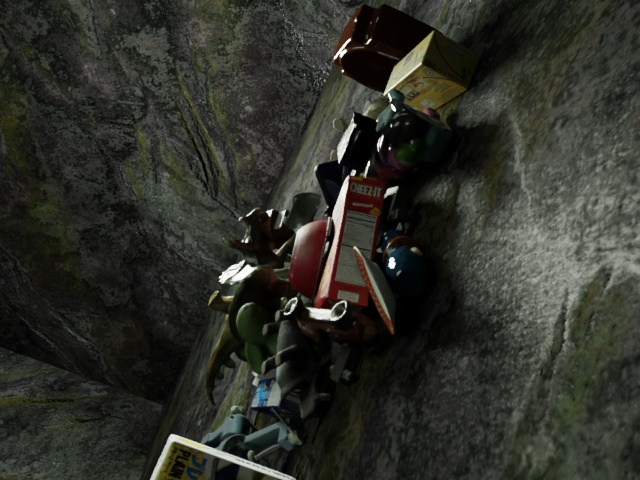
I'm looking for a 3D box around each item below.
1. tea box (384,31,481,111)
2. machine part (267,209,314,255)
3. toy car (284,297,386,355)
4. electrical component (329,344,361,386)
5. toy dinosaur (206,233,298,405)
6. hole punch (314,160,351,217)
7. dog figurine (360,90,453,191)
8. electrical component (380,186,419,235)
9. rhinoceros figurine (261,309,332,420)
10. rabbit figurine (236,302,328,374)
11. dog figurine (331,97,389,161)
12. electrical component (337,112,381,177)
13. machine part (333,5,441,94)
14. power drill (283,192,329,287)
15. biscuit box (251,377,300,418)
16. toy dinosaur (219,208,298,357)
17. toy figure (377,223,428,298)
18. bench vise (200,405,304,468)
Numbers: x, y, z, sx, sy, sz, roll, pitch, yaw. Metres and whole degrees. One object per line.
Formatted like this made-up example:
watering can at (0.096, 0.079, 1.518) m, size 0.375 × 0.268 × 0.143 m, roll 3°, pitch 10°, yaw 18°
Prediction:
tea box at (0.195, -0.291, 0.961) m, size 0.068 × 0.098 × 0.170 m, roll -69°, pitch 15°, yaw -10°
machine part at (-0.070, -0.012, 1.346) m, size 0.179 × 0.179 × 0.056 m, roll 142°, pitch 147°, yaw -63°
toy car at (0.014, 0.132, 0.820) m, size 0.202 × 0.089 × 0.053 m, roll -6°, pitch 50°, yaw 56°
electrical component at (0.041, 0.193, 0.842) m, size 0.063 × 0.021 × 0.094 m, roll -67°, pitch 13°, yaw -11°
toy dinosaur at (-0.171, 0.181, 1.290) m, size 0.471 × 0.198 × 0.105 m, roll -53°, pitch 5°, yaw 8°
hole punch at (0.066, -0.112, 1.071) m, size 0.092 × 0.115 × 0.142 m, roll -15°, pitch 6°, yaw 38°
dog figurine at (0.126, -0.132, 0.936) m, size 0.192 × 0.108 × 0.219 m, roll -94°, pitch 27°, yaw -60°
electrical component at (0.127, -0.045, 0.886) m, size 0.102 × 0.045 × 0.078 m, roll 159°, pitch 131°, yaw -73°
rhinoceros figurine at (-0.037, 0.205, 0.905) m, size 0.073 × 0.112 × 0.190 m, roll -48°, pitch 41°, yaw 39°
rabbit figurine at (-0.086, 0.178, 1.042) m, size 0.159 × 0.170 × 0.121 m, roll -55°, pitch 16°, yaw 35°
dog figurine at (0.121, -0.218, 1.186) m, size 0.190 × 0.121 × 0.172 m, roll -36°, pitch -42°, yaw -51°
electrical component at (0.057, -0.147, 0.907) m, size 0.075 × 0.048 × 0.119 m, roll -88°, pitch 21°, yaw -56°
machine part at (0.140, -0.375, 1.096) m, size 0.201 × 0.201 × 0.087 m, roll 175°, pitch 117°, yaw -75°
power drill at (-0.002, -0.003, 1.145) m, size 0.207 × 0.086 × 0.232 m, roll 63°, pitch 144°, yaw 31°
biscuit box at (-0.073, 0.297, 1.010) m, size 0.202 × 0.063 × 0.059 m, roll -39°, pitch 30°, yaw 63°
toy dinosaur at (-0.130, 0.141, 1.123) m, size 0.131 × 0.192 × 0.404 m, roll 52°, pitch 137°, yaw 49°
toy figure at (0.116, 0.029, 0.767) m, size 0.064 × 0.057 × 0.154 m, roll -25°, pitch 20°, yaw 11°
bench vise at (-0.119, 0.373, 0.958) m, size 0.240 × 0.128 × 0.224 m, roll -36°, pitch 15°, yaw 24°
